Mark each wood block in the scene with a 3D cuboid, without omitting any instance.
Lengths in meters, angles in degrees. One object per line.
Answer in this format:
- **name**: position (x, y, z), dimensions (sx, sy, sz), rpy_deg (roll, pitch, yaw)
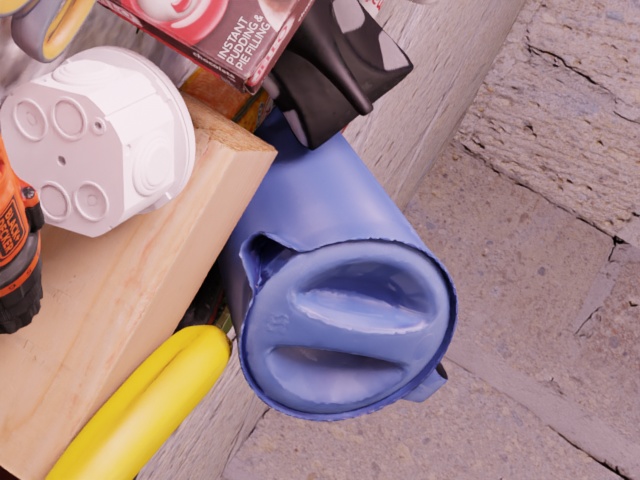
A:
- **wood block**: position (-0.120, 0.017, 0.579), dimensions (0.206, 0.090, 0.090), rpy_deg (-59, 173, 11)

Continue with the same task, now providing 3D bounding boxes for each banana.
- **banana**: position (-0.094, 0.096, 0.580), dimensions (0.197, 0.037, 0.070), rpy_deg (-47, 166, -55)

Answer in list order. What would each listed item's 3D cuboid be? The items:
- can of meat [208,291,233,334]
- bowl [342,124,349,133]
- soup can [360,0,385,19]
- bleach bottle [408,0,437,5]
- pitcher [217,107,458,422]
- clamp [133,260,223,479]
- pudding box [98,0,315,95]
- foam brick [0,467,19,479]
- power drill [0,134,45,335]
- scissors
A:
- **can of meat**: position (-0.093, 0.023, 0.831), dimensions (0.102, 0.084, 0.057), rpy_deg (-60, 173, 18)
- **bowl**: position (0.001, -0.128, 0.957), dimensions (0.162, 0.055, 0.162), rpy_deg (-57, 173, -12)
- **soup can**: position (0.002, -0.160, 0.760), dimensions (0.102, 0.068, 0.068), rpy_deg (-59, 173, 2)
- **bleach bottle**: position (0.065, -0.246, 0.868), dimensions (0.103, 0.068, 0.250), rpy_deg (-60, 171, 19)
- **pitcher**: position (-0.005, 0.001, 0.714), dimensions (0.243, 0.145, 0.149), rpy_deg (-115, -157, -54)
- **clamp**: position (-0.118, 0.094, 0.754), dimensions (0.165, 0.036, 0.209), rpy_deg (-43, -159, 59)
- **pudding box**: position (-0.039, -0.135, 0.476), dimensions (0.113, 0.090, 0.039), rpy_deg (-58, 175, -5)
- **foam brick**: position (-0.212, 0.169, 0.760), dimensions (0.053, 0.051, 0.078), rpy_deg (-55, 173, -33)
- **power drill**: position (-0.180, 0.046, 0.420), dimensions (0.187, 0.057, 0.184), rpy_deg (-58, 170, -25)
- **scissors**: position (-0.079, -0.159, 0.400), dimensions (0.202, 0.016, 0.096), rpy_deg (-63, 171, 18)
